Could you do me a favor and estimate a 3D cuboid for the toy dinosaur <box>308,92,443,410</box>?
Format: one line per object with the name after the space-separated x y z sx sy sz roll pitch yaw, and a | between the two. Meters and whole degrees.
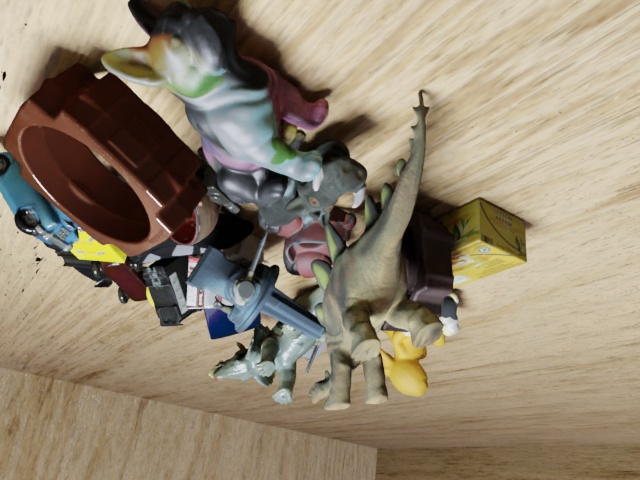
0.057 0.058 0.666 0.105 0.199 0.470 1 135 -25 | toy dinosaur

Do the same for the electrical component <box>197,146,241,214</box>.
-0.129 -0.078 0.693 0.021 0.063 0.094 -7 149 24 | electrical component

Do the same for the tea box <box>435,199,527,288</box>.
0.201 0.014 0.784 0.098 0.068 0.170 22 149 -28 | tea box

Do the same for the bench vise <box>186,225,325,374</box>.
-0.080 0.091 0.811 0.240 0.129 0.224 33 159 -14 | bench vise

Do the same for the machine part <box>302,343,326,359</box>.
-0.011 0.217 1.229 0.079 0.079 0.243 12 154 -8 | machine part

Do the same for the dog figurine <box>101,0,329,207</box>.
-0.107 -0.135 0.537 0.219 0.108 0.191 29 149 -28 | dog figurine

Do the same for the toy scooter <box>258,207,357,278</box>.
-0.002 -0.002 0.803 0.135 0.075 0.183 -4 147 17 | toy scooter

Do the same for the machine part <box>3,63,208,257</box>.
-0.245 -0.085 0.621 0.201 0.087 0.201 46 141 -20 | machine part

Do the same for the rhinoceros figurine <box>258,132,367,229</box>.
-0.018 -0.065 0.640 0.073 0.112 0.190 26 156 -28 | rhinoceros figurine

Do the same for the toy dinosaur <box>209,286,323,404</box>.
-0.046 0.177 1.078 0.131 0.192 0.405 39 105 -20 | toy dinosaur

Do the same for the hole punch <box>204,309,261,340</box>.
-0.174 0.130 1.048 0.142 0.092 0.115 -12 157 -14 | hole punch

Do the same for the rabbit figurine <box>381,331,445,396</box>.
0.176 0.234 1.113 0.162 0.173 0.121 -6 155 16 | rabbit figurine

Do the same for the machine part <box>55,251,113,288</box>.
-0.457 0.054 1.071 0.084 0.039 0.138 -3 150 9 | machine part

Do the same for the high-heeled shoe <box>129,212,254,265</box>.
-0.224 -0.011 0.879 0.145 0.086 0.249 -10 -173 -38 | high-heeled shoe

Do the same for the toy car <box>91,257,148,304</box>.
-0.380 0.074 1.073 0.089 0.053 0.202 -13 154 -3 | toy car

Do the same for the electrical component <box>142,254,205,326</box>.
-0.237 0.071 0.936 0.058 0.134 0.114 -3 108 26 | electrical component

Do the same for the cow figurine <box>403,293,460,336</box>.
0.179 0.134 1.025 0.167 0.068 0.098 -2 143 11 | cow figurine

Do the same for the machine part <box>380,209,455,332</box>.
0.116 0.044 0.756 0.056 0.179 0.179 13 154 -27 | machine part

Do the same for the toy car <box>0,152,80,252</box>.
-0.363 -0.068 0.721 0.103 0.162 0.109 -38 156 -8 | toy car

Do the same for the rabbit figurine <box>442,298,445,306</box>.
0.133 0.086 0.933 0.159 0.121 0.170 6 172 -13 | rabbit figurine
